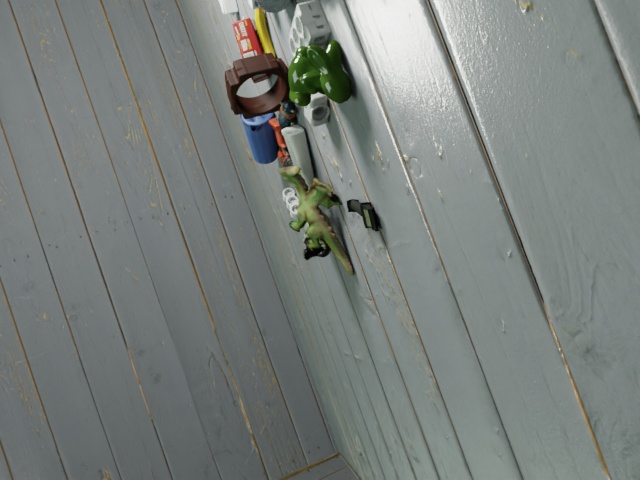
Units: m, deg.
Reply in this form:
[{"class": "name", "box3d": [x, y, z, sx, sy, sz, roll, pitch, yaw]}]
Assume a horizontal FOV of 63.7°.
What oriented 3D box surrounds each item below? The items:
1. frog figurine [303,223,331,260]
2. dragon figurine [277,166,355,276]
[{"class": "frog figurine", "box3d": [-0.002, -0.019, 1.848, 0.163, 0.122, 0.135, -68, -36, -51]}, {"class": "dragon figurine", "box3d": [0.005, -0.084, 1.668, 0.414, 0.124, 0.237, 46, 152, 15]}]
